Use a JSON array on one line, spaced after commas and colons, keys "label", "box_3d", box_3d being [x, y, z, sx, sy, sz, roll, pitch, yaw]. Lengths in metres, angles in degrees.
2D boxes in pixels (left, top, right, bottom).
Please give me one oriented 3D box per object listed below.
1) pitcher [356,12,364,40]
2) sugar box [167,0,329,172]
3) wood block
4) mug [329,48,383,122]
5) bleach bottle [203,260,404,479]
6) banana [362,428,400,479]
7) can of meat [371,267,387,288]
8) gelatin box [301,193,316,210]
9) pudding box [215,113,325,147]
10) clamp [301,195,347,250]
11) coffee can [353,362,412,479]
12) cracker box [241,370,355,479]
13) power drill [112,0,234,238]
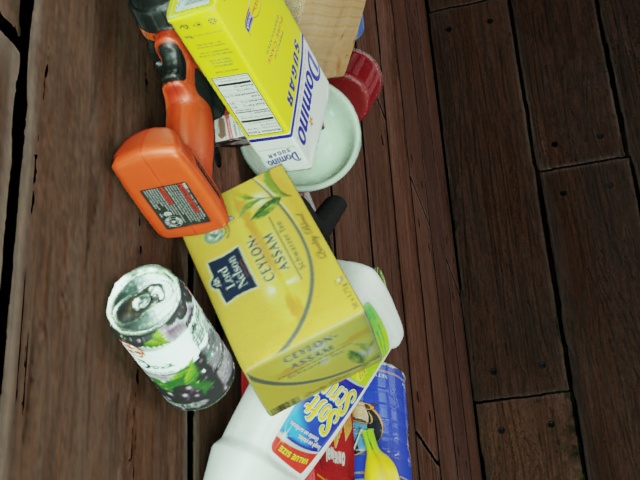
[{"label": "pitcher", "box_3d": [-0.028, -0.334, 1.200, 0.145, 0.149, 0.243, -109, -174, -64]}, {"label": "sugar box", "box_3d": [-0.048, -0.140, 0.806, 0.176, 0.048, 0.093, 53, 40, -46]}, {"label": "wood block", "box_3d": [-0.032, -0.206, 1.010, 0.205, 0.091, 0.090, -31, 140, -70]}, {"label": "mug", "box_3d": [0.025, -0.209, 1.428, 0.117, 0.093, 0.081, 45, 28, -13]}, {"label": "bleach bottle", "box_3d": [-0.020, 0.135, 0.827, 0.250, 0.068, 0.102, -58, 141, -34]}, {"label": "banana", "box_3d": [0.045, 0.283, 1.030, 0.070, 0.037, 0.198, -124, -136, -62]}, {"label": "can of meat", "box_3d": [0.033, 0.083, 1.222, 0.057, 0.084, 0.102, 64, 21, -54]}, {"label": "gelatin box", "box_3d": [-0.021, -0.008, 1.172, 0.073, 0.030, 0.089, 66, 17, -45]}, {"label": "pudding box", "box_3d": [-0.052, -0.109, 0.963, 0.113, 0.090, 0.039, -11, 89, -77]}, {"label": "clamp", "box_3d": [-0.007, 0.001, 1.067, 0.209, 0.036, 0.164, 41, 37, -58]}, {"label": "coffee can", "box_3d": [0.044, 0.212, 1.131, 0.102, 0.103, 0.140, 64, 21, -53]}, {"label": "cracker box", "box_3d": [-0.014, 0.180, 0.960, 0.164, 0.072, 0.213, 56, 28, -63]}, {"label": "power drill", "box_3d": [-0.108, -0.111, 0.784, 0.184, 0.057, 0.187, 60, 24, -50]}]
